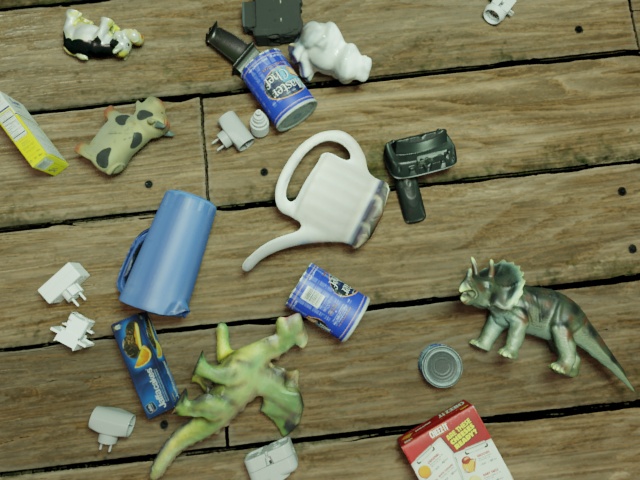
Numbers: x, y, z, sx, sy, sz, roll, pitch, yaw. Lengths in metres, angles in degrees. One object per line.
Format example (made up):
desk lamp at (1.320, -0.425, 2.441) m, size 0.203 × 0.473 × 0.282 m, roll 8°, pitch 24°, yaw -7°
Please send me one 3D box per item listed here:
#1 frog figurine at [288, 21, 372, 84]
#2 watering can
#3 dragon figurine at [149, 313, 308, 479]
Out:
frog figurine at (0.031, -0.391, 1.074) m, size 0.159 × 0.134 × 0.125 m, roll 5°, pitch 55°, yaw 19°
watering can at (0.003, -0.053, 1.051) m, size 0.224 × 0.103 × 0.349 m, roll 27°, pitch 84°, yaw 2°
dragon figurine at (-0.148, 0.317, 1.015) m, size 0.242 × 0.122 × 0.409 m, roll 24°, pitch 92°, yaw -6°
